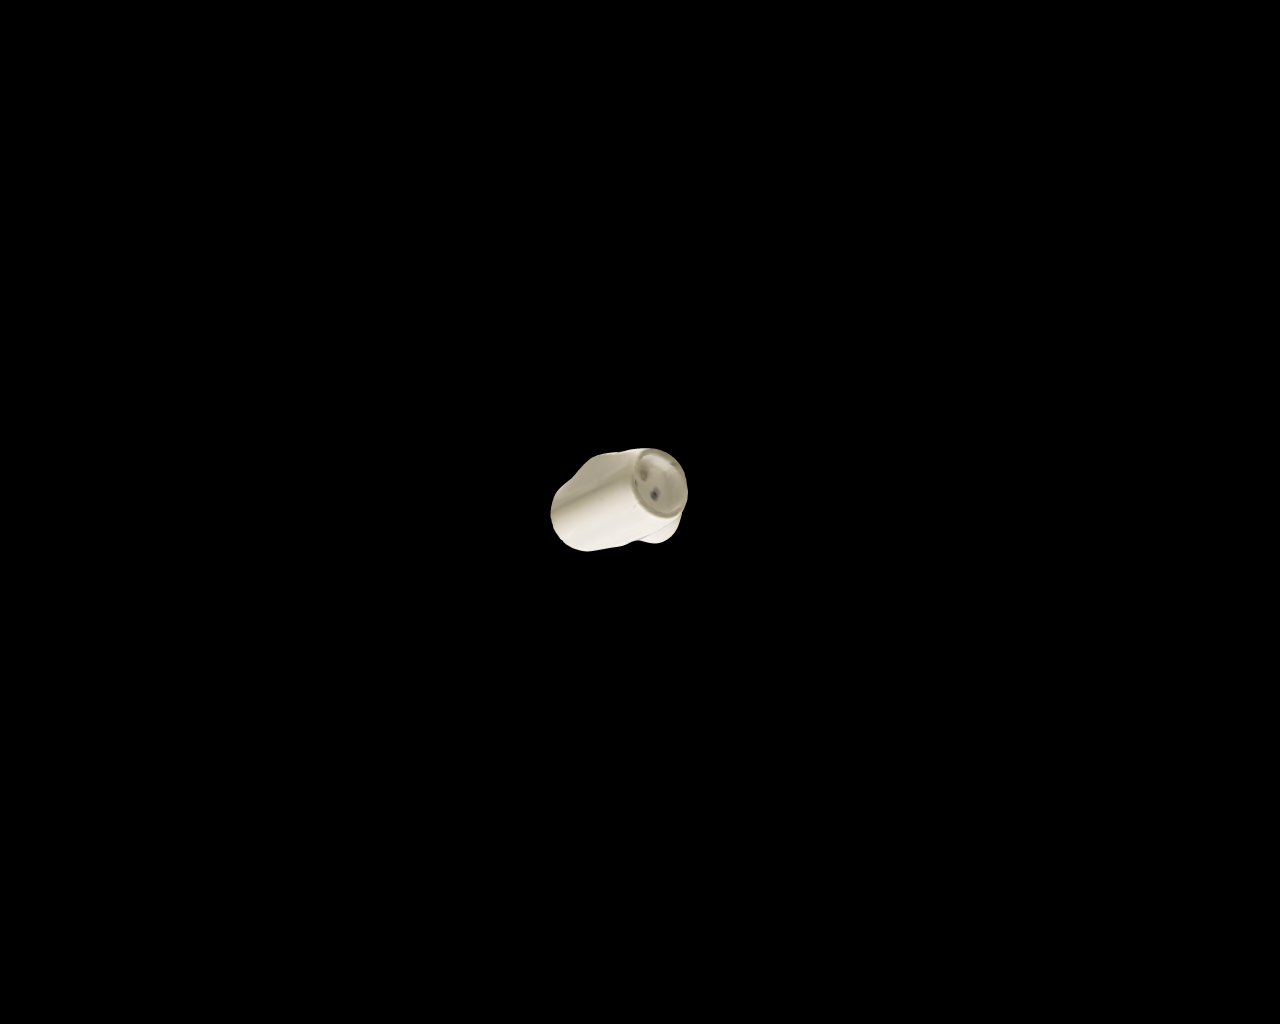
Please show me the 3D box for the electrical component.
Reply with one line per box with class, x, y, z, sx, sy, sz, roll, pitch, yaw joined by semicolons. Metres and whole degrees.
electrical component;0.001;-0.003;0.650;0.079;0.043;0.077;17;-27;-37
